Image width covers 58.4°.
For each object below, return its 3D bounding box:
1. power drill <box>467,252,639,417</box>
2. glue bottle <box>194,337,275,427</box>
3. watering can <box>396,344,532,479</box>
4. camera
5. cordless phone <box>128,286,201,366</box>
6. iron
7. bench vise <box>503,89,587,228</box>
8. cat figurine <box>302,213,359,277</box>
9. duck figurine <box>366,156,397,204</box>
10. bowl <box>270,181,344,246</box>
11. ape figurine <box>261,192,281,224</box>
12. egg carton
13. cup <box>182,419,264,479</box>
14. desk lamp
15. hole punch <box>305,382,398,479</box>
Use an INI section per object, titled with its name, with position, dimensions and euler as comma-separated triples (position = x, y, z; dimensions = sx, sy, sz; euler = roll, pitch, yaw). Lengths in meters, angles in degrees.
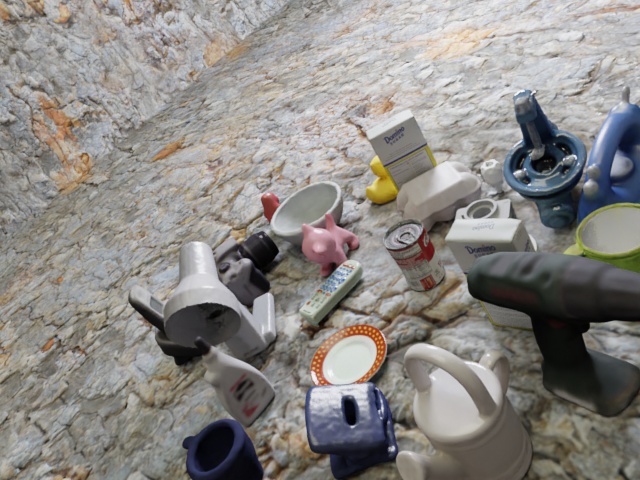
[power drill]
position = 0.273, 0.093, 0.616
dimensions = 0.076, 0.209, 0.228
euler = -46, 34, -20
[glue bottle]
position = -0.139, 0.205, 0.869
dimensions = 0.037, 0.173, 0.078
euler = 8, 51, 48
[watering can]
position = 0.149, 0.187, 0.613
dimensions = 0.100, 0.194, 0.173
euler = -9, 39, 34
[camera]
position = -0.151, 0.043, 1.174
dimensions = 0.137, 0.101, 0.142
euler = -40, 32, -11
[cordless phone]
position = -0.289, 0.134, 1.092
dimensions = 0.094, 0.185, 0.147
euler = -32, 31, 3
[iron]
position = 0.414, -0.094, 0.810
dimensions = 0.118, 0.142, 0.259
euler = 4, 47, 45
[bench vise]
position = 0.329, -0.151, 0.890
dimensions = 0.121, 0.220, 0.207
euler = -26, 32, 13
[cat figurine]
position = 0.010, 0.004, 1.065
dimensions = 0.067, 0.118, 0.128
euler = -12, 37, 31
[duck figurine]
position = 0.131, -0.133, 1.174
dimensions = 0.104, 0.086, 0.077
euler = -38, 32, -8
[bowl]
position = -0.015, -0.043, 1.194
dimensions = 0.167, 0.075, 0.167
euler = -23, 33, 16
[ape figurine]
position = -0.099, -0.070, 1.290
dimensions = 0.077, 0.092, 0.076
euler = -8, 39, 35
[egg carton]
position = 0.215, -0.080, 1.042
dimensions = 0.150, 0.070, 0.107
euler = -29, 32, 7
[cup]
position = -0.132, 0.310, 0.795
dimensions = 0.117, 0.095, 0.092
euler = -4, 42, 39
[desk lamp]
position = -0.173, 0.115, 0.985
dimensions = 0.118, 0.214, 0.203
euler = -27, 32, 10
[hole punch]
position = 0.039, 0.235, 0.745
dimensions = 0.101, 0.091, 0.108
euler = -26, 32, 12
